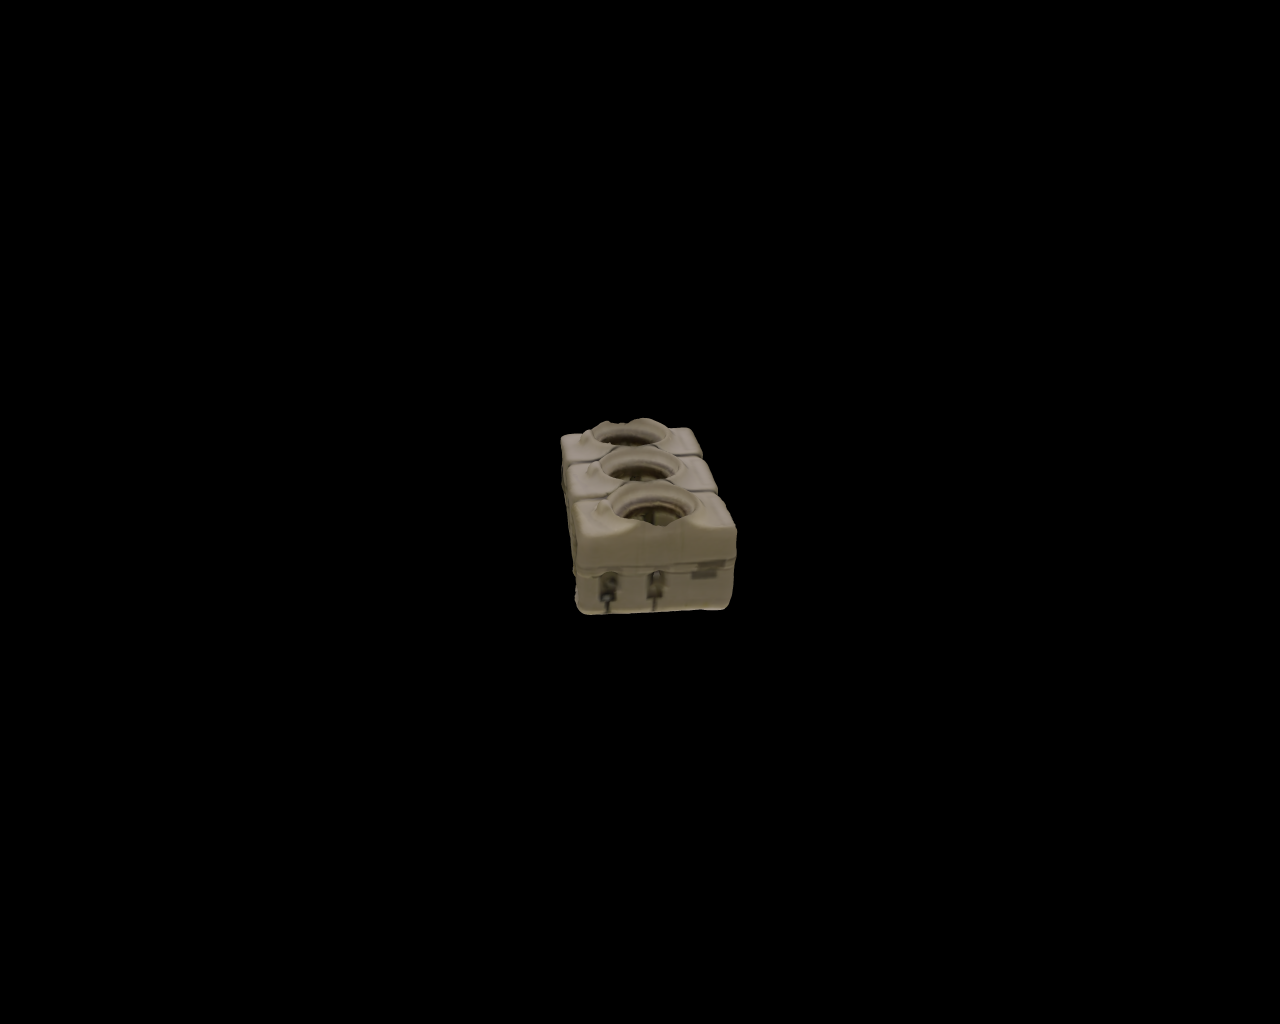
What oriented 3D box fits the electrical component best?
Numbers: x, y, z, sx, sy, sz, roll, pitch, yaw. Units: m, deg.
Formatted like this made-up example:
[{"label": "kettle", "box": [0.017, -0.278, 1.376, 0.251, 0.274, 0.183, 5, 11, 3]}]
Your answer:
[{"label": "electrical component", "box": [0.001, -0.003, 0.650, 0.089, 0.061, 0.150, -3, 26, -7]}]
